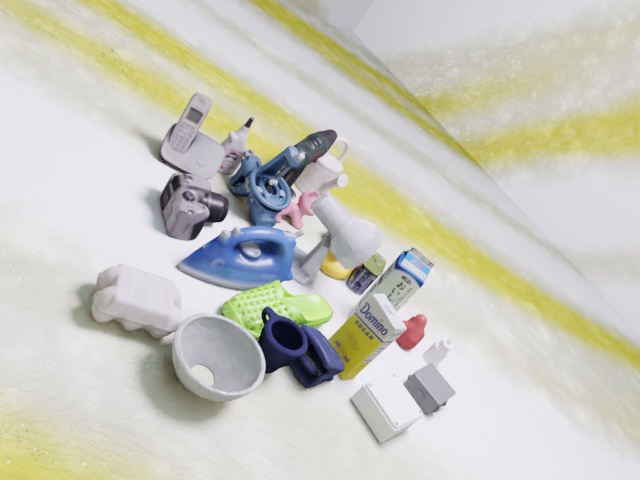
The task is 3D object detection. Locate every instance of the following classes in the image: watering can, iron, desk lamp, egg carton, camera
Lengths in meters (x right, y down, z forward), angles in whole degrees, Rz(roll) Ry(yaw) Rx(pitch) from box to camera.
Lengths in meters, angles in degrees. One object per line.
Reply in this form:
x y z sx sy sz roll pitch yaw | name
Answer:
0.023 -0.214 1.663 0.172 0.194 0.101 47 30 15 | watering can
-0.152 0.020 1.188 0.259 0.141 0.118 6 42 -44 | iron
0.012 0.005 1.321 0.203 0.213 0.118 34 29 -8 | desk lamp
-0.306 0.104 0.968 0.151 0.069 0.107 22 33 -28 | egg carton
-0.262 -0.076 1.242 0.137 0.100 0.143 14 37 -37 | camera

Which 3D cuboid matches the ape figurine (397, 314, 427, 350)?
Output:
0.228 0.216 1.393 0.078 0.092 0.076 35 29 -6 | ape figurine

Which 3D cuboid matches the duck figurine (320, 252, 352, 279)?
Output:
0.044 0.041 1.437 0.104 0.086 0.077 37 29 -4 | duck figurine

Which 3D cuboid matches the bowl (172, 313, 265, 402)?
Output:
-0.180 0.208 0.959 0.168 0.074 0.167 28 30 -18 | bowl

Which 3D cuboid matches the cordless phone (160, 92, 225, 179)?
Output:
-0.284 -0.249 1.373 0.148 0.185 0.094 26 31 -22 | cordless phone

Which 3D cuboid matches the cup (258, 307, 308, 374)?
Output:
-0.090 0.192 1.062 0.092 0.095 0.117 -3 49 -50 | cup

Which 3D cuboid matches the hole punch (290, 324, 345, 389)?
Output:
-0.003 0.220 1.125 0.101 0.091 0.108 -3 49 -50 | hole punch

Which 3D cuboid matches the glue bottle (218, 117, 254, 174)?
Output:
-0.215 -0.244 1.458 0.078 0.173 0.037 7 42 -44 | glue bottle

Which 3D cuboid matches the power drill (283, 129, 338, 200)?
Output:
-0.054 -0.202 1.544 0.075 0.208 0.230 41 29 4 | power drill

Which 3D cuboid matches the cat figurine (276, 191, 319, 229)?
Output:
-0.050 -0.094 1.489 0.128 0.117 0.067 15 36 -35 | cat figurine

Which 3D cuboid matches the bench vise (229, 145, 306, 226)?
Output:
-0.133 -0.163 1.388 0.207 0.219 0.122 48 30 16 | bench vise
